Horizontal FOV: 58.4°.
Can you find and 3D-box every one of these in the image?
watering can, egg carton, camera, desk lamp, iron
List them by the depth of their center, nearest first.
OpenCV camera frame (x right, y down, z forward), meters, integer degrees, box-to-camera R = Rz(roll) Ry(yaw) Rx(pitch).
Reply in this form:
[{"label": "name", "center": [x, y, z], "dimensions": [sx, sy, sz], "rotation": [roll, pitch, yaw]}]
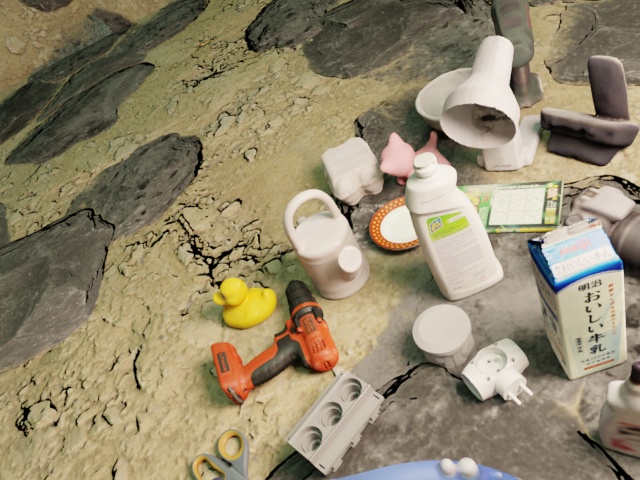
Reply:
[{"label": "iron", "center": [0.098, 0.281, 0.626], "dimensions": [0.258, 0.142, 0.118], "rotation": [-21, 41, 9]}, {"label": "camera", "center": [0.400, -0.002, 0.777], "dimensions": [0.143, 0.101, 0.136], "rotation": [-41, 42, -14]}, {"label": "watering can", "center": [0.010, 0.002, 0.919], "dimensions": [0.172, 0.195, 0.101], "rotation": [13, 56, 38]}, {"label": "desk lamp", "center": [0.294, -0.216, 0.967], "dimensions": [0.117, 0.214, 0.203], "rotation": [4, 51, 32]}, {"label": "egg carton", "center": [0.062, -0.138, 1.127], "dimensions": [0.107, 0.070, 0.150], "rotation": [-26, 41, 3]}]

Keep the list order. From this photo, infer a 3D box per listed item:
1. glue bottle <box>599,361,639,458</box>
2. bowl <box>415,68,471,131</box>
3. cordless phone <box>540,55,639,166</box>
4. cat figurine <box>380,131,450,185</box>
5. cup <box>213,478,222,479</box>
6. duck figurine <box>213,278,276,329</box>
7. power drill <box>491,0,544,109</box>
[{"label": "glue bottle", "center": [0.326, 0.172, 0.586], "dimensions": [0.077, 0.174, 0.037], "rotation": [1, 49, 30]}, {"label": "bowl", "center": [0.277, -0.263, 1.131], "dimensions": [0.167, 0.075, 0.167], "rotation": [-15, 43, 15]}, {"label": "cordless phone", "center": [0.428, -0.224, 0.923], "dimensions": [0.147, 0.185, 0.094], "rotation": [23, 62, 42]}, {"label": "cat figurine", "center": [0.165, -0.150, 1.045], "dimensions": [0.128, 0.118, 0.067], "rotation": [-29, 41, -1]}, {"label": "cup", "center": [-0.128, 0.364, 0.703], "dimensions": [0.091, 0.095, 0.118], "rotation": [-6, 46, 24]}, {"label": "duck figurine", "center": [-0.133, 0.099, 0.983], "dimensions": [0.104, 0.086, 0.077], "rotation": [-16, 42, 14]}, {"label": "power drill", "center": [0.369, -0.369, 1.085], "dimensions": [0.075, 0.209, 0.229], "rotation": [-10, 44, 20]}]
